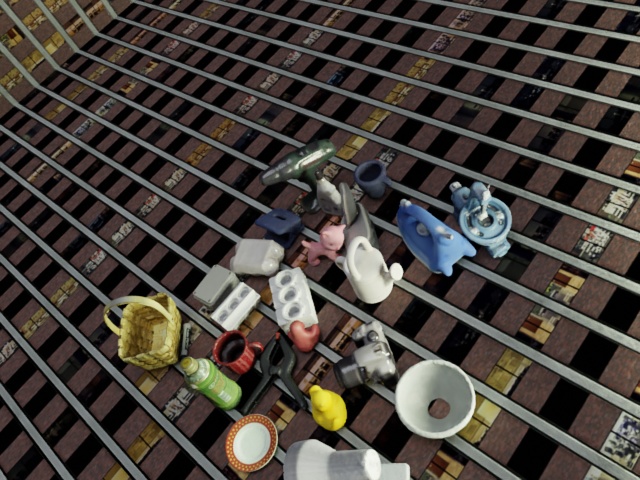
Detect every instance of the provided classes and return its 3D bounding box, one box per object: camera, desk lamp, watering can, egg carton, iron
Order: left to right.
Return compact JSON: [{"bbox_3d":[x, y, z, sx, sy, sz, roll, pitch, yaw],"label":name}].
[{"bbox_3d":[-0.174,0.051,1.587,0.150,0.070,0.107,2,57,23],"label":"egg carton"},{"bbox_3d":[0.056,0.459,1.112,0.203,0.214,0.118,-9,54,16],"label":"desk lamp"},{"bbox_3d":[0.095,0.270,1.304,0.136,0.101,0.143,-23,51,6],"label":"camera"},{"bbox_3d":[0.115,0.064,1.382,0.172,0.194,0.101,-7,54,17],"label":"watering can"},{"bbox_3d":[0.261,-0.033,1.427,0.119,0.142,0.257,-39,51,-8],"label":"iron"}]

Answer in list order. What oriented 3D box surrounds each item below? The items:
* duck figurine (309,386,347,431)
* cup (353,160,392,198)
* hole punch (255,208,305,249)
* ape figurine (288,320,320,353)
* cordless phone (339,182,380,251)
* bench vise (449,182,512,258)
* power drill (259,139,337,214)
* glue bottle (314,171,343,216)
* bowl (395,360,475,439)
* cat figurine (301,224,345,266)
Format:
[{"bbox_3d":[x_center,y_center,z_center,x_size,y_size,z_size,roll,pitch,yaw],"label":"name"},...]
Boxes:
[{"bbox_3d":[0.011,0.370,1.276,0.077,0.086,0.104,-35,51,-5],"label":"duck figurine"},{"bbox_3d":[0.157,-0.156,1.586,0.117,0.095,0.092,26,69,34],"label":"cup"},{"bbox_3d":[-0.115,-0.046,1.619,0.108,0.091,0.101,22,67,32],"label":"hole punch"},{"bbox_3d":[-0.046,0.227,1.396,0.077,0.092,0.076,0,57,22],"label":"ape figurine"},{"bbox_3d":[0.084,-0.050,1.482,0.094,0.185,0.147,-22,51,6],"label":"cordless phone"},{"bbox_3d":[0.362,-0.075,1.366,0.121,0.220,0.206,-44,52,-12],"label":"bench vise"},{"bbox_3d":[-0.042,-0.172,1.603,0.230,0.209,0.075,-38,51,-7],"label":"power drill"},{"bbox_3d":[0.019,-0.131,1.573,0.077,0.173,0.037,16,64,30],"label":"glue bottle"},{"bbox_3d":[0.245,0.344,1.209,0.167,0.075,0.167,-11,53,15],"label":"bowl"},{"bbox_3d":[0.014,0.005,1.514,0.127,0.118,0.067,-12,53,14],"label":"cat figurine"}]
